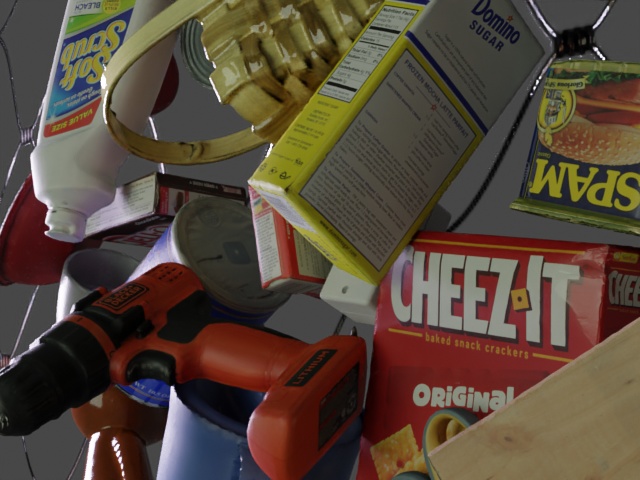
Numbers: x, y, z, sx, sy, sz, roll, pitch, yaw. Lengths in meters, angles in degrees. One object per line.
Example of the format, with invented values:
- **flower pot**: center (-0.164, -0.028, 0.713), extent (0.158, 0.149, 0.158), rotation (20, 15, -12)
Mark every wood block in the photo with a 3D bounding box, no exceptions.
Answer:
- **wood block**: center (0.163, 0.073, 0.444), extent (0.206, 0.090, 0.090), rotation (-37, 70, 19)

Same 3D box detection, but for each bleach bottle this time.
- **bleach bottle**: center (-0.168, -0.121, 0.848), extent (0.103, 0.068, 0.251), rotation (2, 73, 27)

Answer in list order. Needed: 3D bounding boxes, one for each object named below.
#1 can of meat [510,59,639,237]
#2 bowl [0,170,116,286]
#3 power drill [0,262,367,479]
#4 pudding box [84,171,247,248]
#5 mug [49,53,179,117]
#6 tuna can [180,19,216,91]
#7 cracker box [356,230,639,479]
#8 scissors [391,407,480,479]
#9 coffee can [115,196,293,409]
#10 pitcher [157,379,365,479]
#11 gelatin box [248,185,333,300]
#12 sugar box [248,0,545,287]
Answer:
- **can of meat**: center (0.157, -0.046, 0.555), extent (0.102, 0.057, 0.084), rotation (16, 95, 50)
- **bowl**: center (-0.233, -0.017, 0.986), extent (0.055, 0.162, 0.162), rotation (28, 113, 4)
- **power drill**: center (-0.080, 0.081, 0.636), extent (0.188, 0.184, 0.057), rotation (17, 122, 25)
- **pudding box**: center (-0.126, -0.021, 0.868), extent (0.114, 0.089, 0.039), rotation (-18, 71, 48)
- **mug**: center (-0.185, -0.134, 0.946), extent (0.082, 0.093, 0.117), rotation (-15, 32, 44)
- **tuna can**: center (-0.067, -0.159, 0.840), extent (0.086, 0.033, 0.086), rotation (0, 91, 33)
- **cracker box**: center (0.099, 0.105, 0.591), extent (0.164, 0.071, 0.214), rotation (5, 88, 50)
- **scissors**: center (0.082, 0.184, 0.529), extent (0.096, 0.016, 0.202), rotation (-39, 56, 41)
- **coffee can**: center (-0.098, 0.049, 0.814), extent (0.141, 0.102, 0.103), rotation (-48, 51, 36)
- **pitcher**: center (-0.059, 0.214, 0.719), extent (0.145, 0.148, 0.243), rotation (25, 108, 39)
- **gelatin box**: center (-0.005, 0.001, 0.717), extent (0.030, 0.089, 0.073), rotation (-24, 66, 37)
- **sugar box**: center (0.047, -0.072, 0.608), extent (0.048, 0.093, 0.176), rotation (22, 72, 50)
